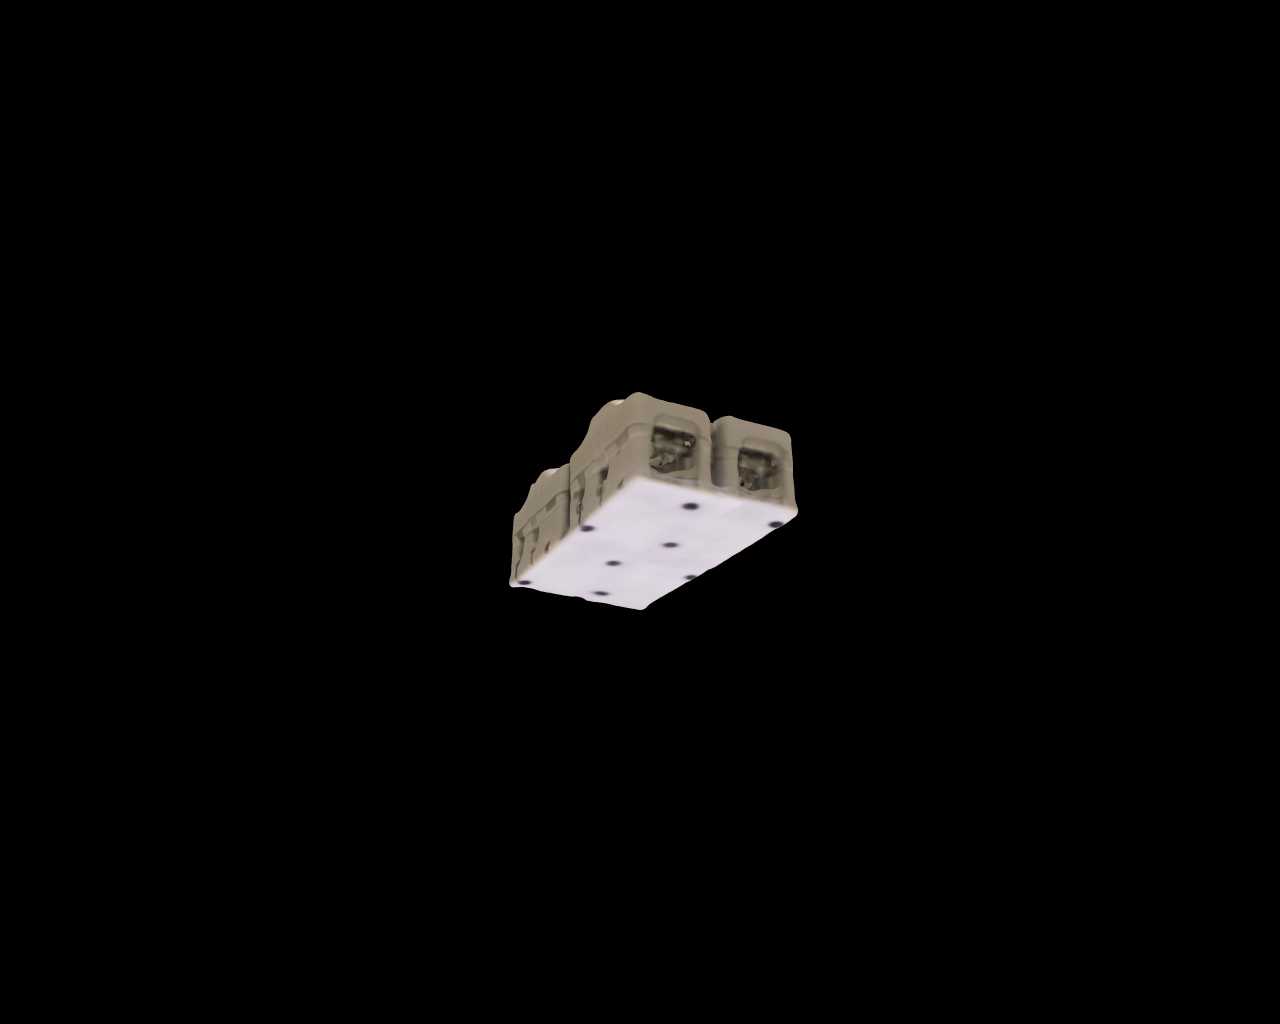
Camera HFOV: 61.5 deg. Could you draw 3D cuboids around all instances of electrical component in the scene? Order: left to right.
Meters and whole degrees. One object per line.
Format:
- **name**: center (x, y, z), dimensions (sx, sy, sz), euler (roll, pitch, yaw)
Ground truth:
- **electrical component**: center (0.001, -0.003, 0.650), dimensions (0.105, 0.060, 0.186), euler (12, -27, -25)
